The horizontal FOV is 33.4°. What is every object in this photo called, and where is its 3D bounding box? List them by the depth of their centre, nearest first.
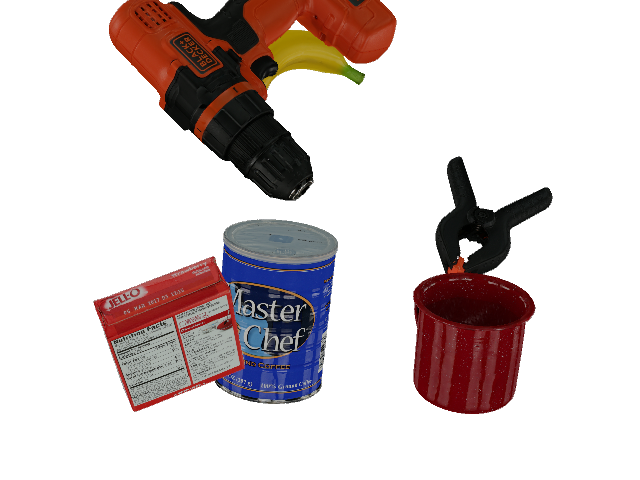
[{"bbox_3d":[-0.086,0.055,0.620,0.073,0.030,0.089,-21,-35,-13],"label":"gelatin box"},{"bbox_3d":[-0.030,-0.131,0.772,0.187,0.184,0.057,-37,-11,-36],"label":"power drill"},{"bbox_3d":[0.109,0.077,0.843,0.093,0.081,0.117,-12,28,-29],"label":"mug"},{"bbox_3d":[-0.042,0.063,0.970,0.103,0.140,0.103,5,18,-2],"label":"coffee can"},{"bbox_3d":[-0.029,-0.165,0.984,0.070,0.037,0.197,37,31,20],"label":"banana"},{"bbox_3d":[0.164,-0.024,1.149,0.120,0.039,0.171,24,49,23],"label":"clamp"}]
